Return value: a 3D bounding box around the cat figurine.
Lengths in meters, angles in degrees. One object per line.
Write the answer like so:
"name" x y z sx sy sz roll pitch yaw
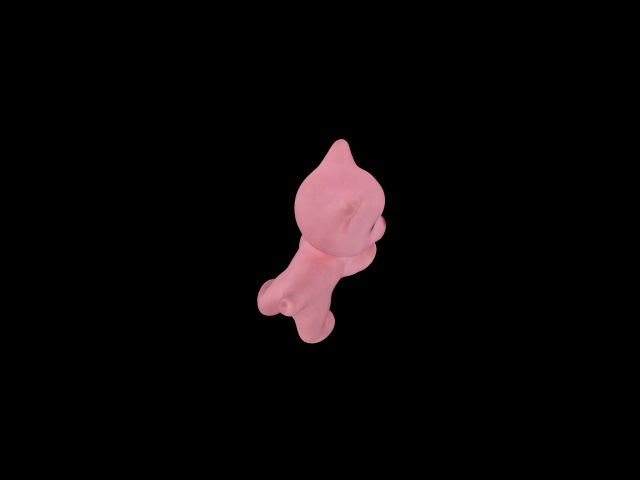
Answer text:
"cat figurine" 0.004 0.001 0.400 0.067 0.118 0.128 27 76 8
